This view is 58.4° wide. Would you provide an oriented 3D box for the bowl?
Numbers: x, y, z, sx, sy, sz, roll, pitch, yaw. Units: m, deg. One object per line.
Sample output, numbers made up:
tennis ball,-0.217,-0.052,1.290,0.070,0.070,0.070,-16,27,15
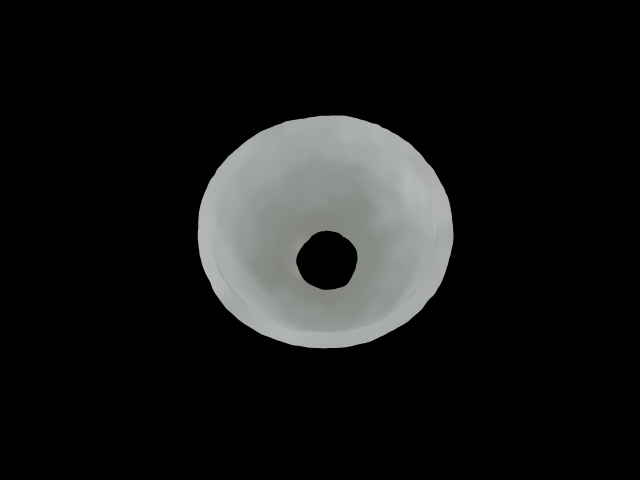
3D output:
bowl,0.004,0.001,0.400,0.167,0.075,0.167,0,66,0
